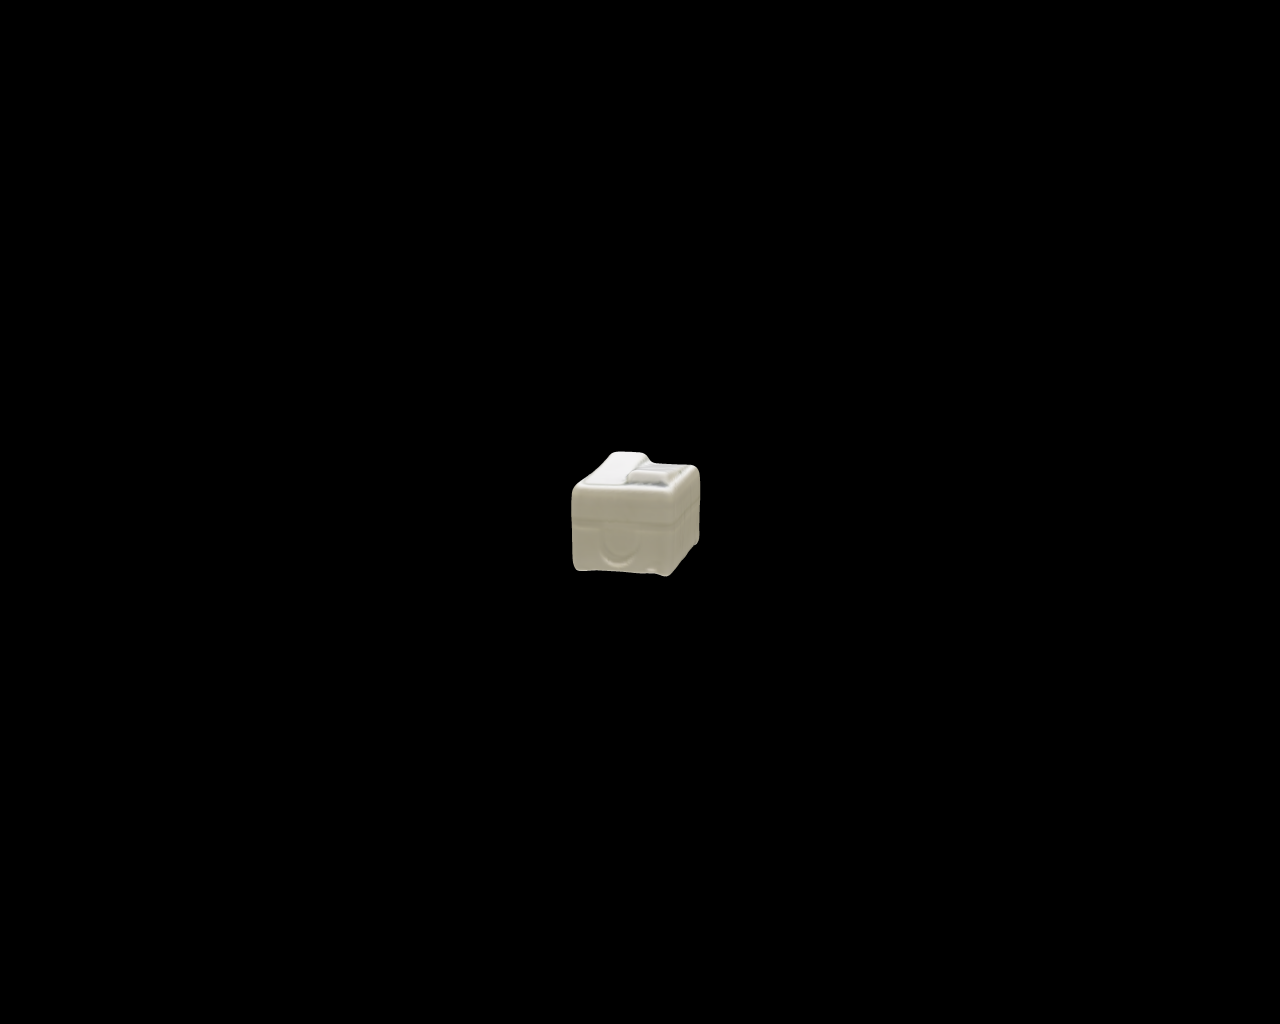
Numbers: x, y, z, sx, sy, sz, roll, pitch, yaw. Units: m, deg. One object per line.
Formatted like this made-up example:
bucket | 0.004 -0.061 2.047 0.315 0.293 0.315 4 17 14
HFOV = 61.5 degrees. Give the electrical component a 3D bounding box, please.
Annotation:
electrical component | 0.001 -0.003 0.650 0.062 0.061 0.096 4 15 15
